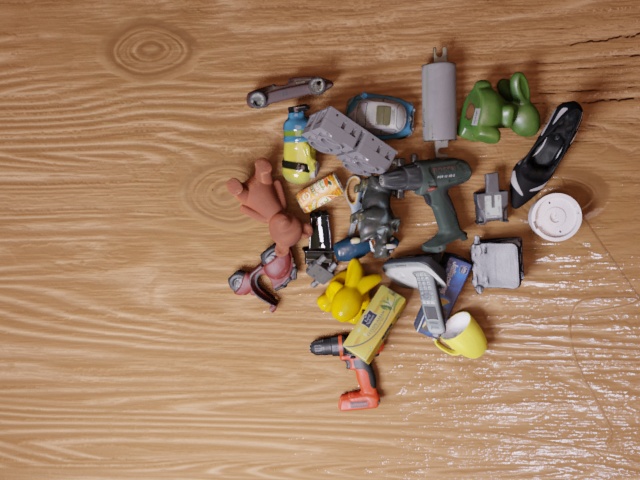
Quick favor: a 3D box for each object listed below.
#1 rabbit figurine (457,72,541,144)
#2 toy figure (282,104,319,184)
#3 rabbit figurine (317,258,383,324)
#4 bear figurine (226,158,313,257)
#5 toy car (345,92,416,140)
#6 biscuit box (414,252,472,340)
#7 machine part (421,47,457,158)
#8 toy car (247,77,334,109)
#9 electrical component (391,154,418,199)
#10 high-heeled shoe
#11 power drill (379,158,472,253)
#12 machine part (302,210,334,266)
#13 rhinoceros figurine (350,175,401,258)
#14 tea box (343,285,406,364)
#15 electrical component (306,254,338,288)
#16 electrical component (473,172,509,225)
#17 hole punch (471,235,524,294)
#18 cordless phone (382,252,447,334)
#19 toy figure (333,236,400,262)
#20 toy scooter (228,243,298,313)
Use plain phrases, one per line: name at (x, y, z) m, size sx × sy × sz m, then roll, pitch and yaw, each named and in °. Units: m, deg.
rabbit figurine at (0.409, -0.284, 1.196) m, size 0.170 × 0.121 × 0.159 m, roll 6°, pitch 93°, yaw -15°
toy figure at (-0.049, -0.220, 1.245) m, size 0.089 × 0.082 × 0.180 m, roll -3°, pitch 104°, yaw 17°
rabbit figurine at (0.075, 0.131, 1.243) m, size 0.122 × 0.173 × 0.162 m, roll 37°, pitch 105°, yaw 2°
bear figurine at (-0.111, -0.068, 1.234) m, size 0.120 × 0.132 × 0.196 m, roll -35°, pitch 73°, yaw -8°
toy car at (0.135, -0.273, 1.209) m, size 0.162 × 0.103 × 0.109 m, roll 6°, pitch 100°, yaw 6°
biscuit box at (0.291, 0.131, 1.280) m, size 0.059 × 0.063 × 0.202 m, roll 21°, pitch 101°, yaw 0°
machine part at (0.267, -0.306, 1.205) m, size 0.079 × 0.079 × 0.243 m, roll -1°, pitch 100°, yaw 5°
toy car at (-0.070, -0.339, 1.220) m, size 0.202 × 0.089 × 0.053 m, roll -12°, pitch 102°, yaw 8°
electrical component at (0.191, -0.148, 1.255) m, size 0.078 × 0.045 × 0.102 m, roll -10°, pitch 102°, yaw -22°
high-heeled shoe at (0.496, -0.178, 1.171) m, size 0.086 × 0.145 × 0.248 m, roll 20°, pitch 99°, yaw 2°
power drill at (0.246, -0.079, 1.207) m, size 0.232 × 0.086 × 0.207 m, roll -20°, pitch 97°, yaw -23°
machine part at (-0.003, -0.004, 1.293) m, size 0.084 × 0.039 × 0.138 m, roll 6°, pitch 108°, yaw 8°
rhinoceros figurine at (0.129, -0.053, 1.220) m, size 0.112 × 0.073 × 0.190 m, roll 4°, pitch 79°, yaw -17°
tea box at (0.130, 0.198, 1.251) m, size 0.068 × 0.098 × 0.169 m, roll 32°, pitch 82°, yaw 17°
electrical component at (-0.002, 0.077, 1.302) m, size 0.063 × 0.021 × 0.094 m, roll 34°, pitch 119°, yaw -20°
electrical component at (0.394, -0.096, 1.242) m, size 0.075 × 0.048 × 0.119 m, roll -8°, pitch 98°, yaw 6°
hole punch at (0.418, 0.051, 1.255) m, size 0.116 × 0.092 × 0.142 m, roll 1°, pitch 104°, yaw 34°
cordless phone at (0.229, 0.124, 1.240) m, size 0.147 × 0.089 × 0.184 m, roll -9°, pitch 94°, yaw 50°
toy figure at (0.111, 0.012, 1.272) m, size 0.154 × 0.064 × 0.058 m, roll -13°, pitch 79°, yaw -10°
toy scooter at (-0.120, 0.098, 1.304) m, size 0.184 × 0.075 × 0.135 m, roll -37°, pitch 94°, yaw 12°
